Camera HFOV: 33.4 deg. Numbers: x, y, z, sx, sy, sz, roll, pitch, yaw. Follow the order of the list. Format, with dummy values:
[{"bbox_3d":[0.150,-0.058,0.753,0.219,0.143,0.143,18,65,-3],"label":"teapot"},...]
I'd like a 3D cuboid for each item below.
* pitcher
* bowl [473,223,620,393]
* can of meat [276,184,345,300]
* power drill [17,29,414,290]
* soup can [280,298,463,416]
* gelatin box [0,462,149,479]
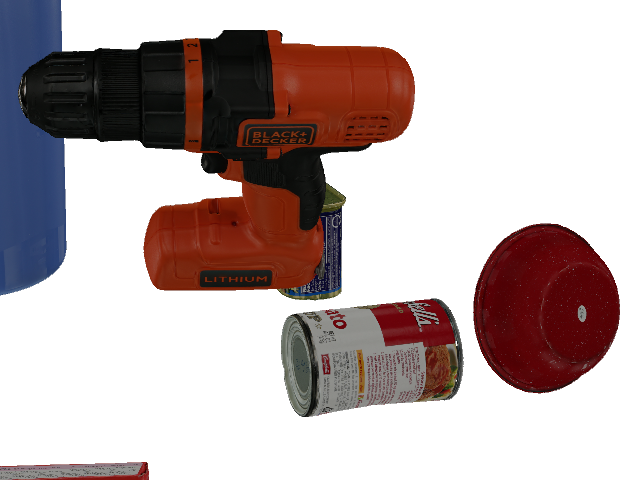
[{"bbox_3d":[-0.232,-0.086,0.675,0.149,0.243,0.145,-3,26,-11],"label":"pitcher"},{"bbox_3d":[0.223,0.065,0.987,0.161,0.162,0.055,0,2,-26],"label":"bowl"},{"bbox_3d":[-0.019,-0.004,0.906,0.057,0.084,0.102,-7,21,-19],"label":"can of meat"},{"bbox_3d":[-0.056,-0.036,0.559,0.184,0.057,0.188,0,-27,-9],"label":"power drill"},{"bbox_3d":[0.032,0.076,0.694,0.102,0.068,0.069,-5,1,-18],"label":"soup can"},{"bbox_3d":[-0.134,0.157,0.561,0.089,0.073,0.030,-1,4,-2],"label":"gelatin box"}]
